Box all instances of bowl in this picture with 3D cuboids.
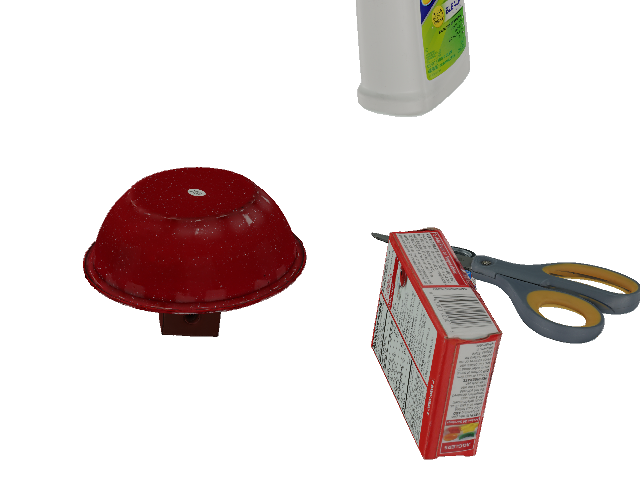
[{"bbox_3d":[-0.090,-0.010,0.764,0.162,0.055,0.162,1,27,-1],"label":"bowl"}]

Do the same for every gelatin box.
[{"bbox_3d":[0.053,0.047,0.511,0.030,0.073,0.089,-3,33,-14],"label":"gelatin box"}]

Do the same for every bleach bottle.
[{"bbox_3d":[0.060,-0.225,0.784,0.068,0.251,0.102,14,39,32],"label":"bleach bottle"}]

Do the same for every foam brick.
[{"bbox_3d":[-0.115,0.041,0.957,0.053,0.078,0.051,3,14,-12],"label":"foam brick"}]

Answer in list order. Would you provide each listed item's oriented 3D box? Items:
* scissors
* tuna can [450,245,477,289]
[{"bbox_3d":[0.119,0.031,0.745,0.202,0.016,0.096,8,30,18],"label":"scissors"},{"bbox_3d":[0.104,0.027,0.998,0.086,0.034,0.086,2,11,-1],"label":"tuna can"}]
